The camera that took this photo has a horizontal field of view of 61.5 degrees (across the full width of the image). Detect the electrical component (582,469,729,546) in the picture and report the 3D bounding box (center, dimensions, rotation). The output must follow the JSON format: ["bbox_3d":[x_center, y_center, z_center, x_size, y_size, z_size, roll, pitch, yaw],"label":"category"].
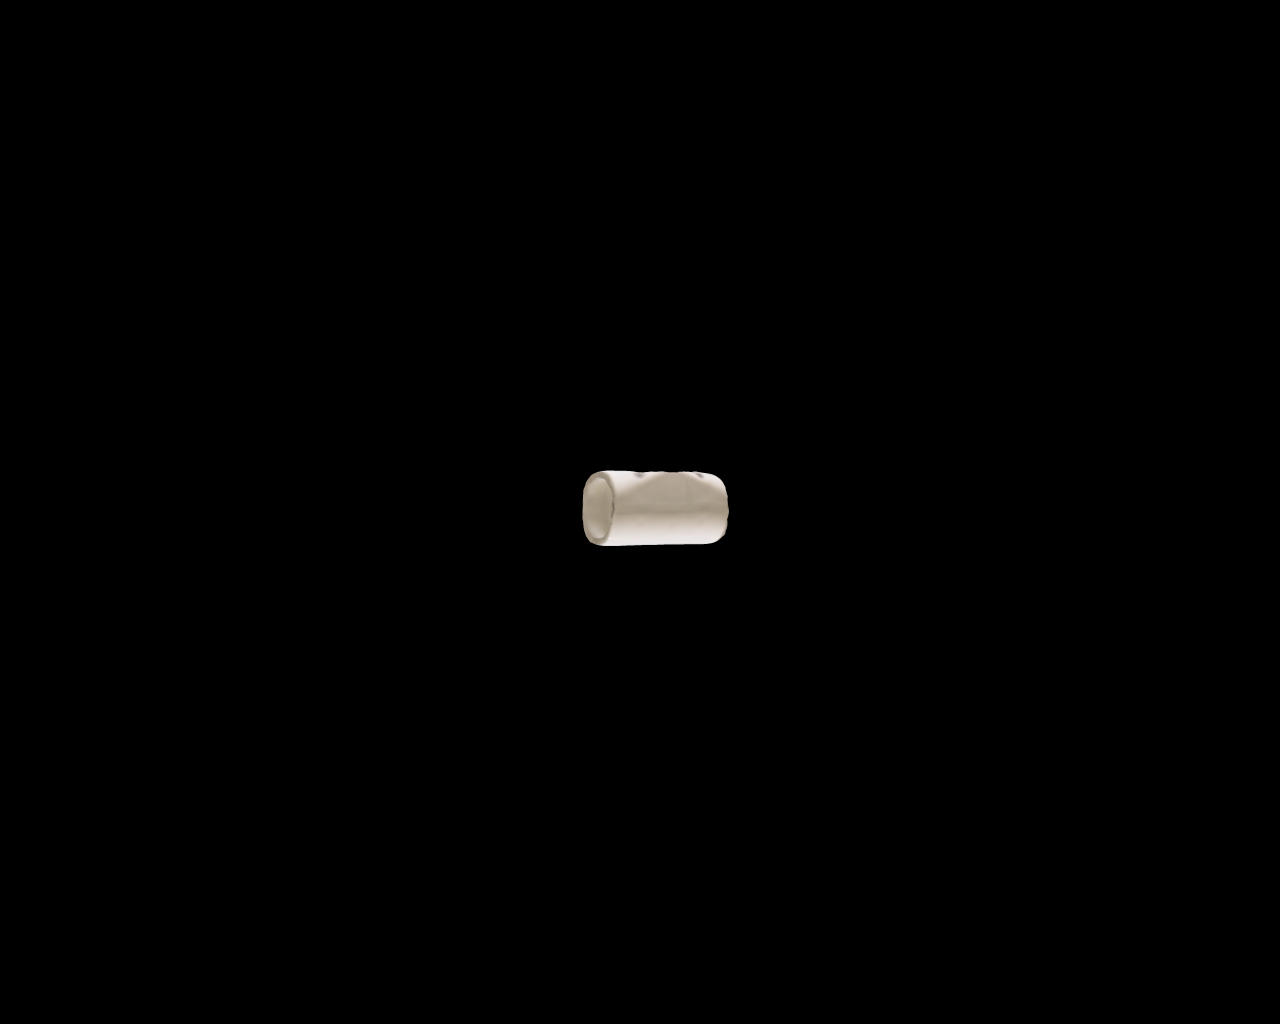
[{"bbox_3d":[0.001,-0.003,0.650,0.077,0.044,0.079,0,0,-28],"label":"electrical component"}]
